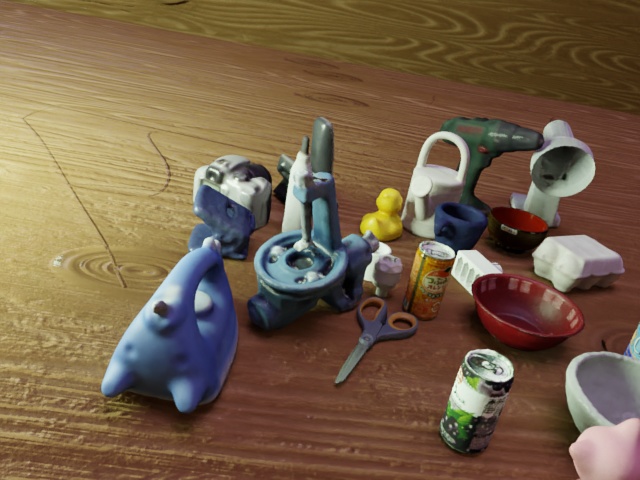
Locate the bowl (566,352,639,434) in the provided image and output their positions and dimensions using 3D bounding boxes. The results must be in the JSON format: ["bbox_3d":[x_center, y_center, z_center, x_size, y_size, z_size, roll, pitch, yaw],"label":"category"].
[{"bbox_3d":[0.354,0.206,0.650,0.167,0.075,0.167,9,27,-4],"label":"bowl"}]

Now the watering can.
[{"bbox_3d":[0.221,-0.105,1.075,0.101,0.194,0.173,13,27,5],"label":"watering can"}]

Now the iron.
[{"bbox_3d":[-0.146,0.070,0.653,0.118,0.141,0.258,11,27,1],"label":"iron"}]

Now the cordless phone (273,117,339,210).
[{"bbox_3d":[-0.018,-0.153,1.088,0.094,0.185,0.147,-9,33,-34],"label":"cordless phone"}]

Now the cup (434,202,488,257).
[{"bbox_3d":[0.227,-0.004,0.991,0.118,0.095,0.091,-17,38,-43],"label":"cup"}]

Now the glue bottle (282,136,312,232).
[{"bbox_3d":[-0.036,-0.095,0.982,0.037,0.173,0.078,8,27,-5],"label":"glue bottle"}]

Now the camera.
[{"bbox_3d":[-0.135,-0.100,1.034,0.142,0.101,0.137,25,30,25],"label":"camera"}]

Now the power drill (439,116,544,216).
[{"bbox_3d":[0.343,-0.160,1.213,0.076,0.208,0.228,-15,36,-41],"label":"power drill"}]

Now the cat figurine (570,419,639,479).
[{"bbox_3d":[0.292,0.226,0.541,0.127,0.118,0.067,18,28,14],"label":"cat figurine"}]

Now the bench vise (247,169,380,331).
[{"bbox_3d":[-0.003,-0.002,0.760,0.121,0.220,0.208,22,29,22],"label":"bench vise"}]

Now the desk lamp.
[{"bbox_3d":[0.486,-0.137,1.217,0.118,0.213,0.203,13,27,5],"label":"desk lamp"}]

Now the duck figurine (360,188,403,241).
[{"bbox_3d":[0.120,-0.052,1.054,0.077,0.086,0.105,25,30,26],"label":"duck figurine"}]

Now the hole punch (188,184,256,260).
[{"bbox_3d":[-0.152,-0.032,0.906,0.101,0.091,0.108,7,27,-8],"label":"hole punch"}]

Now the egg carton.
[{"bbox_3d":[0.458,0.041,1.019,0.151,0.069,0.107,-4,30,-27],"label":"egg carton"}]
